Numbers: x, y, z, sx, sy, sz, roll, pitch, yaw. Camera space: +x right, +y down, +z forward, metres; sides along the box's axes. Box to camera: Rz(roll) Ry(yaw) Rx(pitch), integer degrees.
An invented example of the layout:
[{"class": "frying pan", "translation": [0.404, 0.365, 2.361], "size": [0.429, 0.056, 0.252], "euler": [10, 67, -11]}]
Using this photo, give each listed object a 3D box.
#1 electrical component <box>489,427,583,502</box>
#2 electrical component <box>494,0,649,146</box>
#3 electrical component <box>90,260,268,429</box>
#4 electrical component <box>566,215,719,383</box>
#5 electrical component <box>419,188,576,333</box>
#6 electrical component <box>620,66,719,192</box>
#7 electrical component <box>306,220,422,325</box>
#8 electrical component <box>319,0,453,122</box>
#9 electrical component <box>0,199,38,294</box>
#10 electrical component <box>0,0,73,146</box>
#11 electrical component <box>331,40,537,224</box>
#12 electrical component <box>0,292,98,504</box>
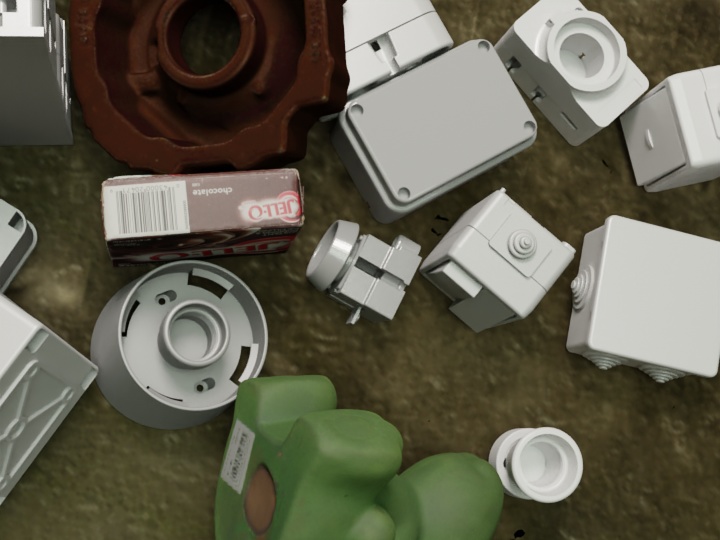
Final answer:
[{"class": "electrical component", "translation": [0.108, 0.121, 0.669], "size": [0.045, 0.055, 0.045], "euler": [2, 81, -10]}, {"class": "electrical component", "translation": [0.141, -0.136, 0.716], "size": [0.050, 0.056, 0.089], "euler": [-42, 90, -14]}, {"class": "electrical component", "translation": [-0.107, 0.044, 0.649], "size": [0.099, 0.064, 0.099], "euler": [6, 74, -22]}, {"class": "electrical component", "translation": [0.188, 0.020, 0.704], "size": [0.100, 0.048, 0.099], "euler": [13, 79, -8]}, {"class": "electrical component", "translation": [0.082, -0.003, 0.663], "size": [0.062, 0.096, 0.061], "euler": [40, 78, -3]}, {"class": "electrical component", "translation": [0.217, -0.093, 0.703], "size": [0.061, 0.096, 0.061], "euler": [-12, 84, -8]}, {"class": "electrical component", "translation": [0.000, 0.000, 0.674], "size": [0.055, 0.048, 0.066], "euler": [30, 77, -13]}, {"class": "electrical component", "translation": [0.003, -0.145, 0.693], "size": [0.095, 0.054, 0.059], "euler": [-29, 87, -14]}, {"class": "electrical component", "translation": [-0.249, 0.002, 0.619], "size": [0.078, 0.057, 0.113], "euler": [32, 77, -5]}, {"class": "electrical component", "translation": [-0.216, -0.121, 0.578], "size": [0.105, 0.186, 0.060], "euler": [-2, 81, -11]}, {"class": "electrical component", "translation": [0.047, -0.089, 0.690], "size": [0.113, 0.057, 0.078], "euler": [-29, 87, -14]}, {"class": "electrical component", "translation": [-0.208, 0.072, 0.586], "size": [0.056, 0.108, 0.108], "euler": [32, 76, 13]}]
